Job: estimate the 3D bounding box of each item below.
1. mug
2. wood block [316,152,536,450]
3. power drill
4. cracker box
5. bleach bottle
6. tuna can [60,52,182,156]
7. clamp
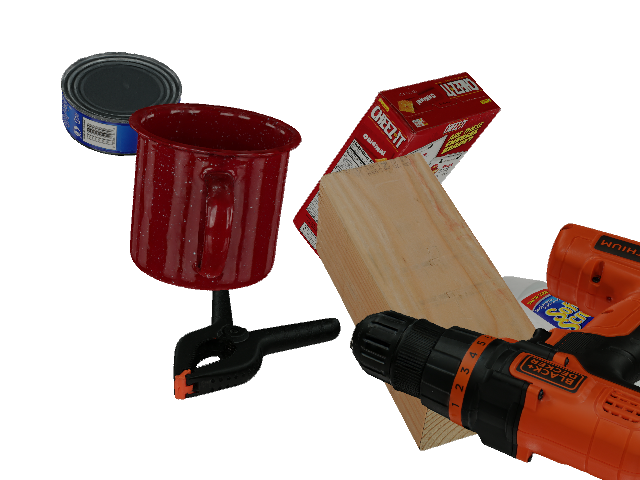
[{"bbox_3d":[-0.059,-0.020,0.577,0.093,0.081,0.117,3,21,-14],"label":"mug"},{"bbox_3d":[0.075,0.041,0.806,0.090,0.206,0.091,-15,-40,-15],"label":"wood block"},{"bbox_3d":[0.135,0.056,0.629,0.185,0.057,0.187,22,37,27],"label":"power drill"},{"bbox_3d":[0.082,-0.086,1.211,0.163,0.072,0.214,-21,-25,-45],"label":"cracker box"},{"bbox_3d":[0.232,0.092,1.045,0.102,0.068,0.251,-16,26,-28],"label":"bleach bottle"},{"bbox_3d":[-0.144,-0.099,0.775,0.086,0.034,0.086,6,42,-6],"label":"tuna can"},{"bbox_3d":[-0.083,0.112,1.153,0.165,0.036,0.209,13,28,19],"label":"clamp"}]
